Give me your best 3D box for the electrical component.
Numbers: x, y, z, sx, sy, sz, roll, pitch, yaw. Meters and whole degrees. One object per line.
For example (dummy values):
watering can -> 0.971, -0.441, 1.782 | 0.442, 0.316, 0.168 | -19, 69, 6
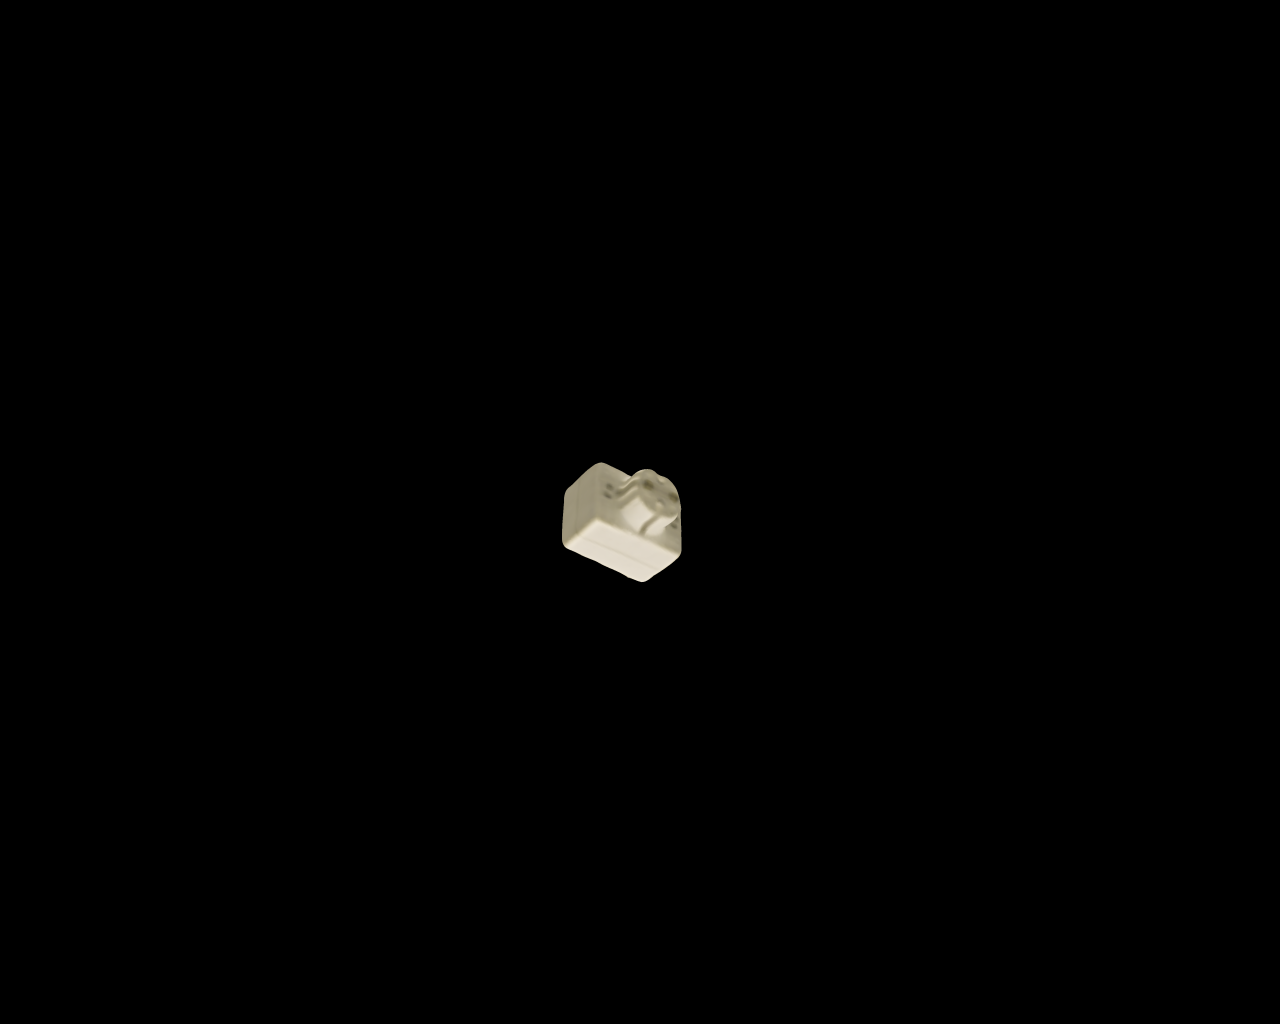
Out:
electrical component -> 0.001, -0.003, 0.650 | 0.066, 0.047, 0.076 | 25, -45, -28
